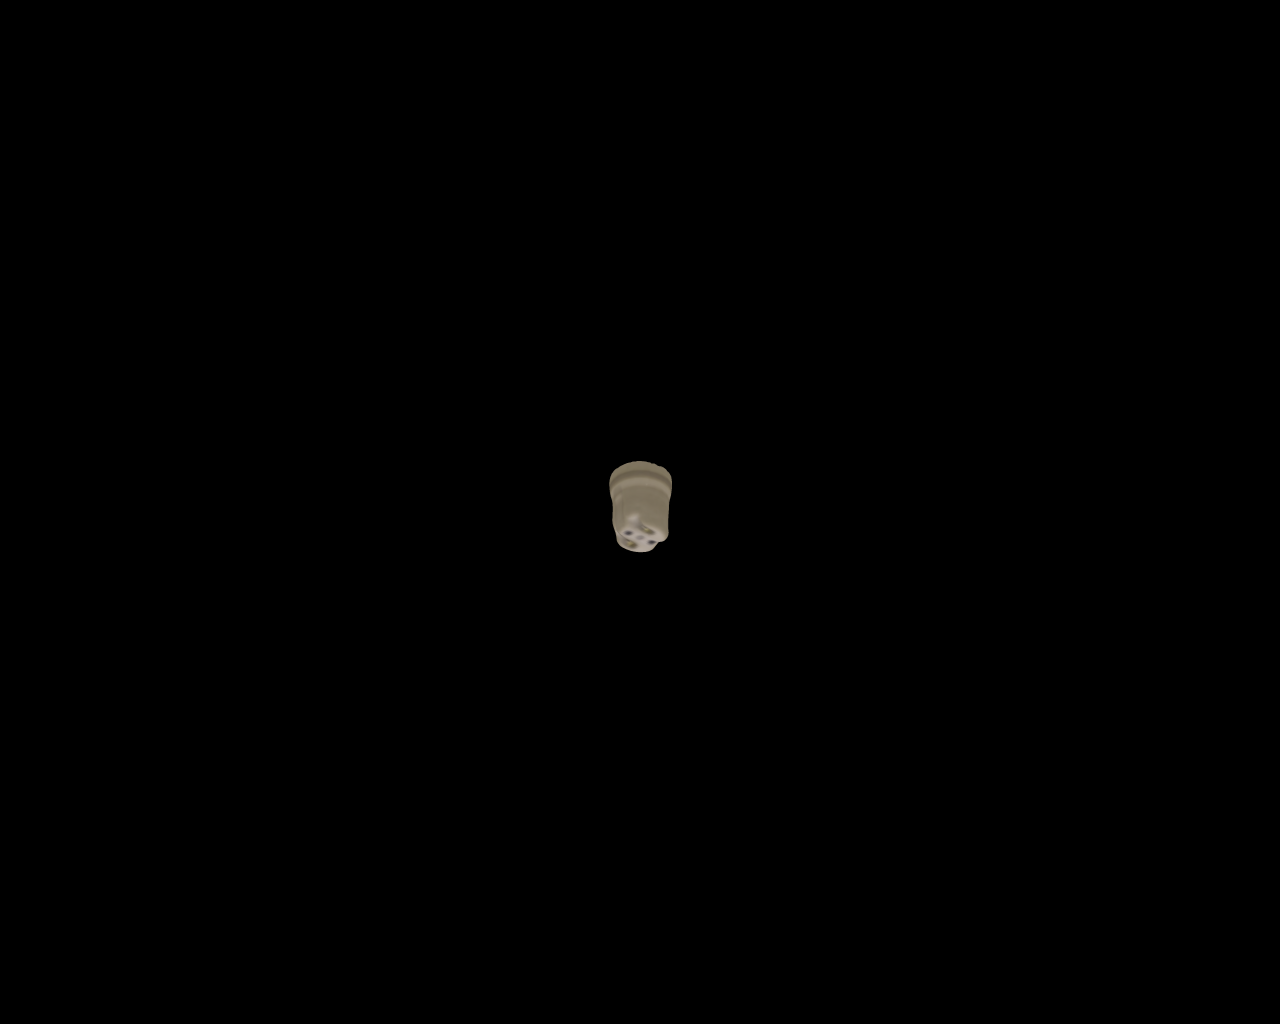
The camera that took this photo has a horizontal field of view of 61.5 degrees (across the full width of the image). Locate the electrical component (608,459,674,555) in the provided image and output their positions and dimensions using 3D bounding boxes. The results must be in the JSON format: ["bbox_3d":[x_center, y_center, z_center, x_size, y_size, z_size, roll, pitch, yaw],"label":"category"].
[{"bbox_3d":[0.001,-0.003,0.650,0.040,0.046,0.040,0,-33,0],"label":"electrical component"}]
